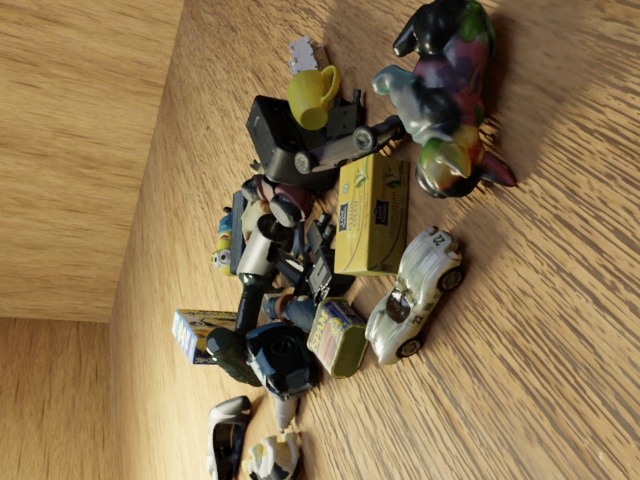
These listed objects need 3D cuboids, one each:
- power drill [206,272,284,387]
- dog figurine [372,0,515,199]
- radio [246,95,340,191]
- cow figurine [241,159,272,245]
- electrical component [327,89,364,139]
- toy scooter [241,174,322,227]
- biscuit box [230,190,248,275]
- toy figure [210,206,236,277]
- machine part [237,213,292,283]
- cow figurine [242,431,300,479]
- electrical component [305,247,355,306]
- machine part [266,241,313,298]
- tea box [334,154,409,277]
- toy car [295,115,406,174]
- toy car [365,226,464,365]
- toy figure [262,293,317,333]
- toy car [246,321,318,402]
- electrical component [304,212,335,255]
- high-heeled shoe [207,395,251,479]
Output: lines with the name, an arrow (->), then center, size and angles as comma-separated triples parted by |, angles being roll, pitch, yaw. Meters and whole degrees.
power drill -> -0.141, 0.179, 1.081 | 0.086, 0.231, 0.207 | 13, 72, 24
dog figurine -> 0.163, -0.157, 0.633 | 0.191, 0.108, 0.219 | -55, 41, 36
radio -> -0.056, -0.190, 1.025 | 0.073, 0.131, 0.230 | -66, 31, 31
cow figurine -> -0.119, -0.092, 1.178 | 0.127, 0.085, 0.194 | 58, 133, 43
electrical component -> 0.044, -0.204, 0.938 | 0.078, 0.045, 0.102 | -9, 75, 32
toy scooter -> -0.058, -0.104, 1.046 | 0.184, 0.135, 0.075 | 33, 151, 42
biscuit box -> -0.172, -0.017, 1.270 | 0.063, 0.059, 0.202 | -16, 68, 50
toy figure -> -0.211, 0.001, 1.328 | 0.082, 0.089, 0.180 | -38, 42, 54
machine part -> -0.120, 0.025, 1.134 | 0.243, 0.079, 0.079 | 118, 147, -43
cow figurine -> -0.091, 0.425, 0.998 | 0.167, 0.068, 0.098 | -53, 45, 45
electrical component -> 0.024, 0.049, 0.899 | 0.119, 0.048, 0.075 | -61, 34, 37
machine part -> -0.049, 0.057, 1.008 | 0.139, 0.039, 0.084 | 41, 127, 29
tea box -> 0.076, -0.033, 0.799 | 0.098, 0.068, 0.169 | -14, 71, 61
toy car -> 0.047, -0.143, 0.837 | 0.202, 0.089, 0.053 | -10, 100, 47
toy car -> 0.119, 0.075, 0.697 | 0.201, 0.056, 0.074 | -67, 31, 28
toy figure -> -0.045, 0.130, 0.967 | 0.155, 0.057, 0.064 | 5, 77, 46
toy car -> -0.068, 0.232, 0.980 | 0.162, 0.109, 0.102 | 53, 149, 41
electrical component -> -0.002, -0.003, 0.989 | 0.094, 0.021, 0.063 | -61, 35, 33
high-heeled shoe -> -0.199, 0.448, 1.183 | 0.248, 0.086, 0.145 | 121, 143, -45
